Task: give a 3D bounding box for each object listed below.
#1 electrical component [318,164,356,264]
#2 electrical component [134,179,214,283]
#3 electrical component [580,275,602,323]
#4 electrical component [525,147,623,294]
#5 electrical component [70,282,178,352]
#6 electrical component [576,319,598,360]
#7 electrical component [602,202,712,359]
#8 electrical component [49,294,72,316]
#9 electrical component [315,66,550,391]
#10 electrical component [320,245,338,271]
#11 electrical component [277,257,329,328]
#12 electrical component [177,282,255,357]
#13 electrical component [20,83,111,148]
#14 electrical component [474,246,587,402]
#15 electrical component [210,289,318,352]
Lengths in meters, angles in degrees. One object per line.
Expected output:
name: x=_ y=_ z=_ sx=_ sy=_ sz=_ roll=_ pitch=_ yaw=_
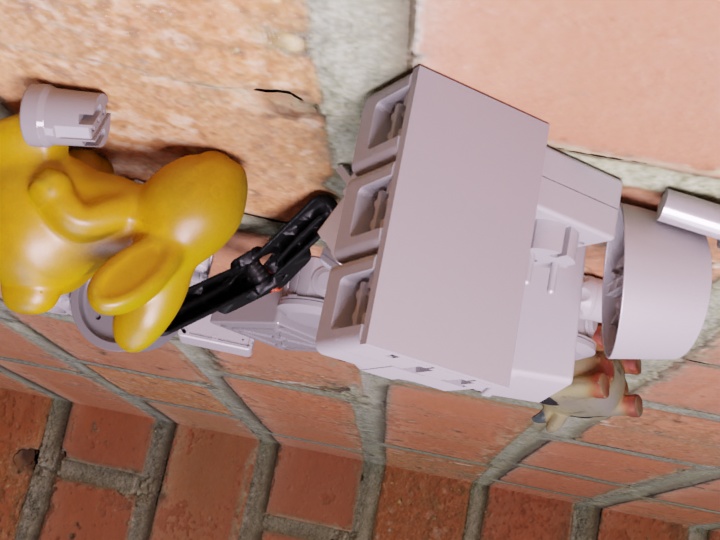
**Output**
electrical component: x=0.036 y=-0.017 z=0.731 sx=0.121 sy=0.063 sz=0.078 roll=24 pitch=-159 yaw=-39
electrical component: x=-0.162 y=-0.032 z=0.859 sx=0.096 sy=0.061 sz=0.061 roll=13 pitch=166 yaw=-4
electrical component: x=0.196 y=0.026 z=0.849 sx=0.061 sy=0.035 sz=0.035 roll=12 pitch=165 yaw=-10
electrical component: x=0.113 y=-0.025 z=0.642 sx=0.066 sy=0.076 sz=0.047 roll=20 pitch=164 yaw=-27
electrical component: x=-0.220 y=0.029 z=1.053 sx=0.108 sy=0.108 sz=0.060 roll=8 pitch=171 yaw=14
electrical component: x=0.162 y=0.045 z=0.914 sx=0.080 sy=0.051 sz=0.080 roll=11 pitch=165 yaw=3
electrical component: x=0.179 y=0.009 z=0.682 sx=0.064 sy=0.099 sz=0.099 roll=7 pitch=166 yaw=-8
electrical component: x=-0.278 y=0.022 z=1.148 sx=0.150 sy=0.061 sz=0.089 roll=14 pitch=165 yaw=-9
electrical component: x=0.038 y=-0.018 z=0.579 sx=0.089 sy=0.150 sz=0.062 roll=19 pitch=163 yaw=-26
electrical component: x=0.000 y=0.000 z=0.869 sx=0.043 sy=0.043 sz=0.081 roll=23 pitch=-172 yaw=-36
electrical component: x=-0.032 y=0.023 z=0.984 sx=0.080 sy=0.051 sz=0.080 roll=11 pitch=165 yaw=3
electrical component: x=-0.158 y=0.053 z=1.173 sx=0.096 sy=0.061 sz=0.061 roll=12 pitch=165 yaw=-3
electrical component: x=-0.186 y=-0.096 z=0.681 sx=0.046 sy=0.040 sz=0.040 roll=5 pitch=165 yaw=5
electrical component: x=0.126 y=0.037 z=0.802 sx=0.056 sy=0.108 sz=0.108 roll=9 pitch=165 yaw=-1
electrical component: x=-0.075 y=0.043 z=1.084 sx=0.109 sy=0.056 sz=0.109 roll=-2 pitch=160 yaw=44
